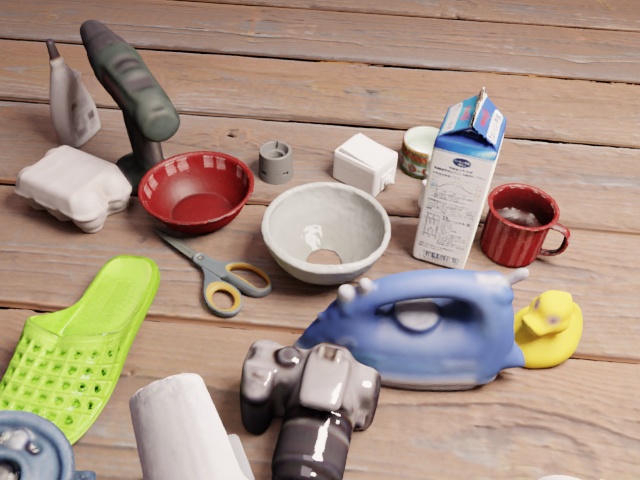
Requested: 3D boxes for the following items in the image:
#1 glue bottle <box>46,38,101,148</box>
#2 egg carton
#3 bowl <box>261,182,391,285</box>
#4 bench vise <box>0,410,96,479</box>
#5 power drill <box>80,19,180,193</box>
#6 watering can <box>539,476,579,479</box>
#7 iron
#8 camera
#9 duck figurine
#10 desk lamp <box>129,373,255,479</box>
[{"bbox_3d":[-0.397,-0.234,0.900,0.037,0.173,0.078,16,47,14],"label":"glue bottle"},{"bbox_3d":[-0.349,-0.074,0.817,0.150,0.069,0.107,20,48,17],"label":"egg carton"},{"bbox_3d":[0.007,0.003,0.752,0.167,0.075,0.167,1,45,-1],"label":"bowl"},{"bbox_3d":[-0.299,0.194,0.445,0.208,0.220,0.121,-18,48,-19],"label":"bench vise"},{"bbox_3d":[-0.271,-0.181,0.828,0.076,0.208,0.229,-28,52,-27],"label":"power drill"},{"bbox_3d":[0.182,0.248,0.431,0.100,0.194,0.173,17,47,15],"label":"watering can"},{"bbox_3d":[0.099,0.081,0.631,0.258,0.141,0.118,-1,45,-3],"label":"iron"},{"bbox_3d":[-0.018,0.174,0.562,0.143,0.101,0.137,10,46,7],"label":"camera"},{"bbox_3d":[0.267,0.093,0.666,0.105,0.086,0.077,-22,50,-23],"label":"duck figurine"},{"bbox_3d":[-0.089,0.213,0.440,0.118,0.214,0.202,-17,48,-18],"label":"desk lamp"}]
